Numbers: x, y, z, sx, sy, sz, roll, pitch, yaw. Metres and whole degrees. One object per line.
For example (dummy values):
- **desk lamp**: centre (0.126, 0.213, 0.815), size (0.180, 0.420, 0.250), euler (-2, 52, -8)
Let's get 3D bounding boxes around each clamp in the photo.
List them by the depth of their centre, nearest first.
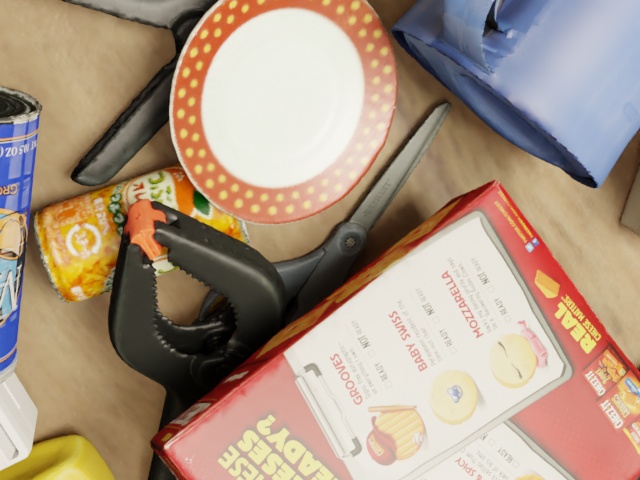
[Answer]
- **clamp**: centre (-0.074, -0.112, 0.550), size (0.171, 0.039, 0.120), euler (-27, 120, -6)
- **clamp**: centre (-0.061, 0.067, 0.581), size (0.164, 0.036, 0.210), euler (-29, 129, 6)

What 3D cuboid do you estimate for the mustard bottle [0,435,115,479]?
- **mustard bottle**: centre (-0.134, 0.211, 0.637), size (0.096, 0.058, 0.191), euler (-26, 111, 7)

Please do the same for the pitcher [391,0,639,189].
- **pitcher**: centre (0.154, -0.158, 0.523), size (0.145, 0.149, 0.243), euler (36, 96, -18)

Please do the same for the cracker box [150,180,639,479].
- **cracker box**: centre (0.049, 0.098, 0.536), size (0.213, 0.072, 0.164), euler (-38, 93, -17)

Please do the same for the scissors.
- **scissors**: centre (-0.004, 0.001, 0.612), size (0.096, 0.016, 0.202), euler (17, 104, -15)

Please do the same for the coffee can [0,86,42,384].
- **coffee can**: centre (-0.197, -0.005, 0.531), size (0.102, 0.103, 0.140), euler (7, 107, -12)

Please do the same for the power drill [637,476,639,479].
- **power drill**: centre (0.180, 0.083, 0.650), size (0.187, 0.057, 0.184), euler (21, 100, -15)

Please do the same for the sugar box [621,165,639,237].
- **sugar box**: centre (0.279, -0.029, 0.636), size (0.176, 0.048, 0.093), euler (10, 106, -14)
